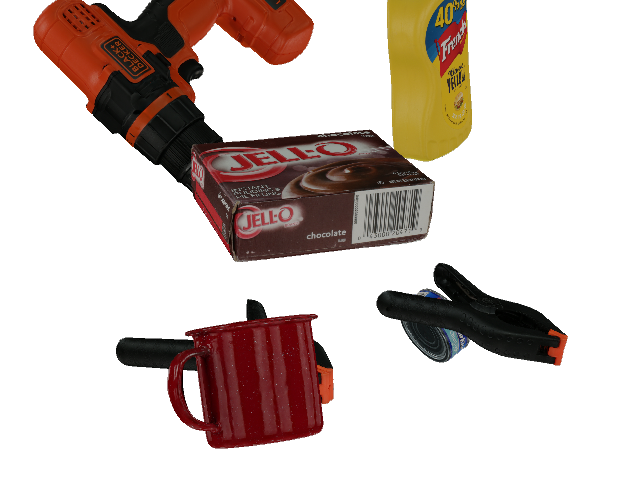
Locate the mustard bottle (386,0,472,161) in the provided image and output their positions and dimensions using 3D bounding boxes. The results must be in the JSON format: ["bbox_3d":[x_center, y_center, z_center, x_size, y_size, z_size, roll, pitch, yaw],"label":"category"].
[{"bbox_3d":[0.091,-0.170,0.895,0.058,0.191,0.096,13,34,31],"label":"mustard bottle"}]

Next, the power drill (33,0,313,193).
[{"bbox_3d":[-0.086,-0.130,0.779,0.187,0.184,0.057,-44,-1,-42],"label":"power drill"}]

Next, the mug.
[{"bbox_3d":[-0.052,0.098,0.729,0.117,0.081,0.093,-2,-9,-42],"label":"mug"}]

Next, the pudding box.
[{"bbox_3d":[-0.007,-0.028,0.585,0.113,0.039,0.090,-5,26,-20],"label":"pudding box"}]

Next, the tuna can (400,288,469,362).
[{"bbox_3d":[0.133,0.101,1.261,0.033,0.086,0.086,-35,16,-24],"label":"tuna can"}]

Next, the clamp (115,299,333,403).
[{"bbox_3d":[-0.057,0.099,0.958,0.210,0.036,0.164,11,22,39],"label":"clamp"}]

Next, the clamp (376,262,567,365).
[{"bbox_3d":[0.150,0.066,0.992,0.172,0.039,0.120,21,31,21],"label":"clamp"}]
